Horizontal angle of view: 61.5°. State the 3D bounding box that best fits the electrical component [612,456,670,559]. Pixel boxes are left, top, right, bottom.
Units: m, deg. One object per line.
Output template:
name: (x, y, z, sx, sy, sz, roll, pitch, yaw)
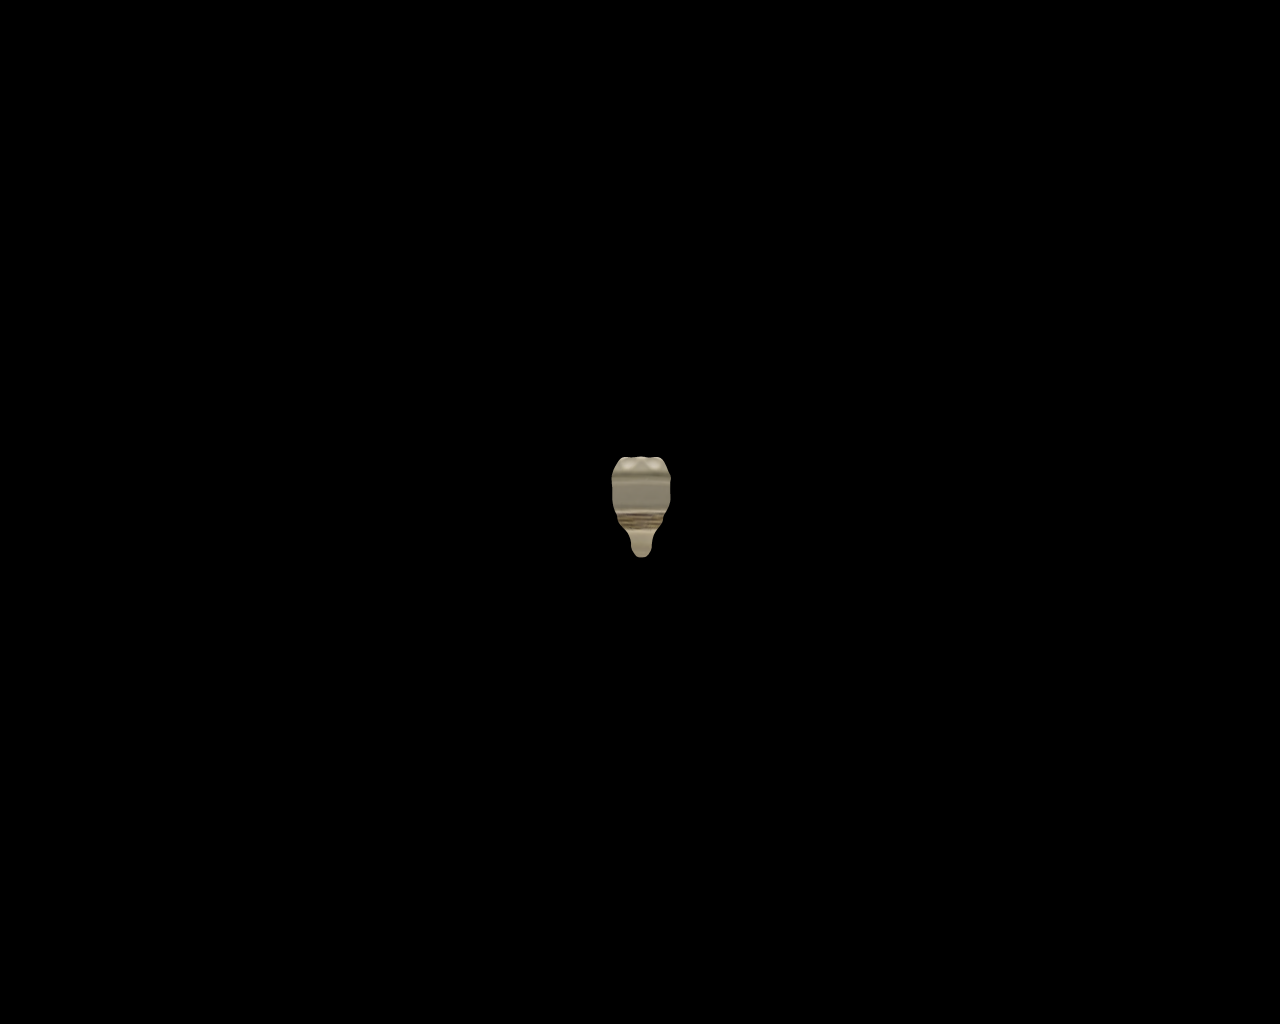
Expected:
electrical component: (0.001, -0.003, 0.650, 0.035, 0.061, 0.035, 0, 0, 0)
